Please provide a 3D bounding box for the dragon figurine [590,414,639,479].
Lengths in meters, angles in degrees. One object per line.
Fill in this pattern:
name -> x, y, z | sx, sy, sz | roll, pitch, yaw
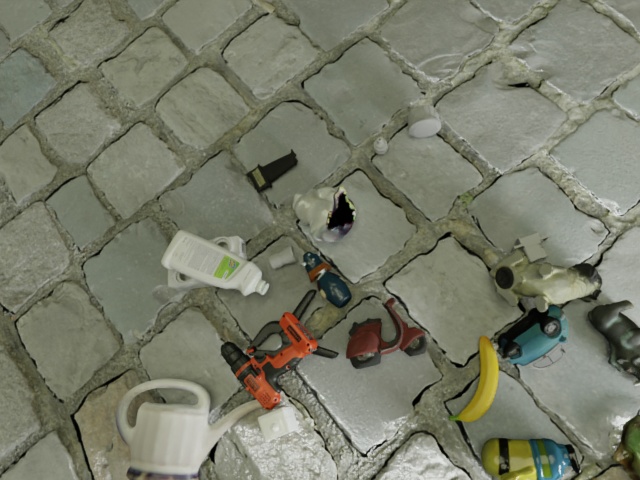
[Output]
dragon figurine -> 0.688, 0.444, 0.969 | 0.411, 0.120, 0.247 | -29, 63, -2

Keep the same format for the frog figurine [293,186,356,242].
frog figurine -> 0.004, -0.064, 1.262 | 0.159, 0.122, 0.138 | -1, 79, 47

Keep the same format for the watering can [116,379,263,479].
watering can -> -0.289, 0.431, 1.144 | 0.348, 0.102, 0.227 | 5, 75, 2
